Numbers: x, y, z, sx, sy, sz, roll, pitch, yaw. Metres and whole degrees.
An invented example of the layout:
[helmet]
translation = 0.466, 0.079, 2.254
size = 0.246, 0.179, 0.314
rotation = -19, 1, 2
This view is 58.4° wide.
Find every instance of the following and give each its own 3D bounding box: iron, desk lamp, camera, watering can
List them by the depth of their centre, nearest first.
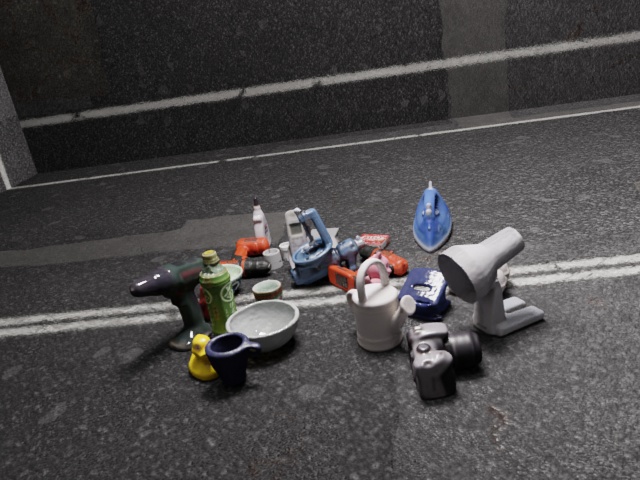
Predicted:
[camera]
translation = 0.239, 0.215, 1.095
size = 0.136, 0.101, 0.143
rotation = -8, 22, 2
[desk lamp]
translation = 0.359, 0.089, 1.208
size = 0.203, 0.214, 0.117
rotation = -17, 23, -20
[watering can]
translation = 0.126, 0.131, 1.220
size = 0.172, 0.194, 0.101
rotation = 1, 24, 24
[iron]
translation = 0.333, -0.076, 1.721
size = 0.118, 0.141, 0.258
rotation = -4, 23, 14

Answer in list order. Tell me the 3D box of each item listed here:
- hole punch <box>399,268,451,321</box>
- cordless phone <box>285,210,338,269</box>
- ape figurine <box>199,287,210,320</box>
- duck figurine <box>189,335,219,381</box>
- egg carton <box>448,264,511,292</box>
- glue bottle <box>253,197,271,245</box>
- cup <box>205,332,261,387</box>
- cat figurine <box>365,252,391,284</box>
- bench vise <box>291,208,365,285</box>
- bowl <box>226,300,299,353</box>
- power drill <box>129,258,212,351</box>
[hole punch]
translation = 0.243, 0.124, 1.330
size = 0.108, 0.091, 0.101
rotation = 7, 27, 35
[cordless phone]
translation = -0.025, -0.002, 1.619
size = 0.147, 0.185, 0.094
rotation = -11, 22, -5
[ape figurine]
translation = -0.282, 0.153, 1.465
size = 0.078, 0.092, 0.076
rotation = -15, 23, -15
[duck figurine]
translation = -0.251, 0.243, 1.238
size = 0.078, 0.086, 0.104
rotation = -18, 24, -21
[egg carton]
translation = 0.382, 0.088, 1.395
size = 0.150, 0.069, 0.107
rotation = 2, 25, 26
[glue bottle]
translation = -0.192, -0.055, 1.832
size = 0.037, 0.173, 0.078
rotation = -6, 22, 7
[cup]
translation = -0.170, 0.250, 1.178
size = 0.117, 0.095, 0.092
rotation = -4, 22, 12
[cat figurine]
translation = 0.138, 0.089, 1.424
size = 0.067, 0.118, 0.128
rotation = 2, 24, 26
[bench vise]
translation = 0.009, 0.002, 1.549
size = 0.208, 0.220, 0.121
rotation = -19, 24, -24
[bowl]
translation = -0.124, 0.205, 1.296
size = 0.167, 0.075, 0.167
rotation = -8, 22, 3
[power drill]
translation = -0.329, 0.147, 1.341
size = 0.075, 0.209, 0.230
rotation = 5, 26, 31
